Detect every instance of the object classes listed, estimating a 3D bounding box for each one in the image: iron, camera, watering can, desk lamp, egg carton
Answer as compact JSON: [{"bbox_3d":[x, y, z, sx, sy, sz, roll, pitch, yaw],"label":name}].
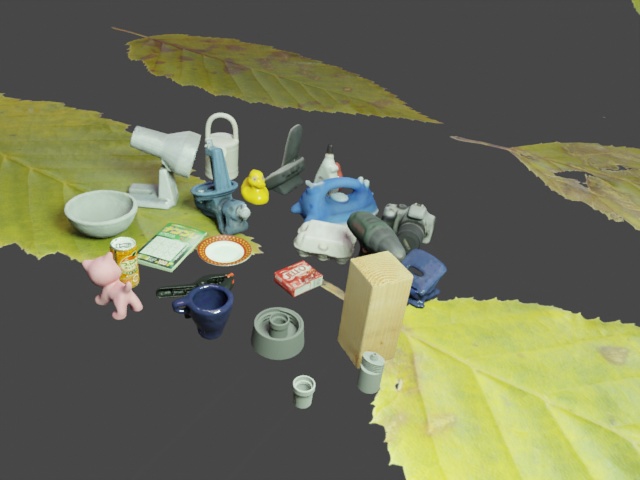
[{"bbox_3d":[0.057,-0.113,1.543,0.259,0.141,0.118,-12,38,-27],"label":"iron"},{"bbox_3d":[0.224,-0.033,1.490,0.143,0.101,0.137,15,34,12],"label":"camera"},{"bbox_3d":[-0.286,-0.276,1.679,0.101,0.194,0.172,-11,37,-25],"label":"watering can"},{"bbox_3d":[-0.415,-0.193,1.510,0.203,0.214,0.118,4,33,-5],"label":"desk lamp"},{"bbox_3d":[0.013,0.005,1.420,0.150,0.069,0.107,10,33,5],"label":"egg carton"}]

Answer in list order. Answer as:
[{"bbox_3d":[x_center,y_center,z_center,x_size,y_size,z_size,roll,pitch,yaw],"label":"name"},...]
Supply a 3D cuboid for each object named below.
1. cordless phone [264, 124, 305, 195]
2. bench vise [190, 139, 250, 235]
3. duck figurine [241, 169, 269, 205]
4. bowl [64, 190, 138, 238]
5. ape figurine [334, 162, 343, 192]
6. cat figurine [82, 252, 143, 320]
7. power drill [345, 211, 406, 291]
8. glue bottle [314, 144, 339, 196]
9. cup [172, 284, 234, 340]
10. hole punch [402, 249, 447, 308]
[{"bbox_3d":[-0.102,-0.238,1.664,0.094,0.185,0.148,19,35,18],"label":"cordless phone"},{"bbox_3d":[-0.238,-0.135,1.449,0.206,0.220,0.122,22,36,22],"label":"bench vise"},{"bbox_3d":[-0.184,-0.159,1.619,0.078,0.086,0.104,-14,38,-28],"label":"duck figurine"},{"bbox_3d":[-0.531,-0.053,1.401,0.167,0.075,0.167,5,33,-3],"label":"bowl"},{"bbox_3d":[0.039,-0.189,1.701,0.076,0.092,0.077,-6,35,-20],"label":"ape figurine"},{"bbox_3d":[-0.426,0.084,1.172,0.127,0.118,0.067,27,38,28],"label":"cat figurine"},{"bbox_3d":[0.115,0.047,1.248,0.076,0.208,0.229,-6,35,-19],"label":"power drill"},{"bbox_3d":[0.022,-0.192,1.628,0.078,0.173,0.037,28,39,29],"label":"glue bottle"},{"bbox_3d":[-0.230,0.150,1.129,0.118,0.095,0.091,-4,34,-16],"label":"cup"},{"bbox_3d":[0.224,0.086,1.317,0.101,0.091,0.108,-23,43,-38],"label":"hole punch"}]
